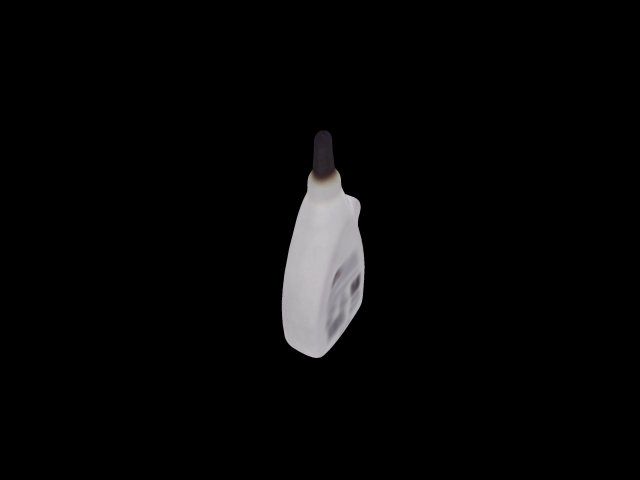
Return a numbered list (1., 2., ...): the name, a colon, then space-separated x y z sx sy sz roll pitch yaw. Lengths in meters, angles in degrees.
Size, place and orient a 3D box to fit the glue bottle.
1. glue bottle: 0.004 0.001 0.400 0.037 0.173 0.078 22 45 24
